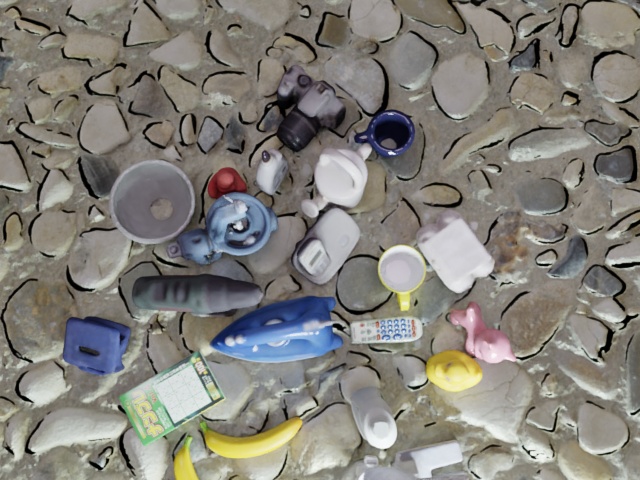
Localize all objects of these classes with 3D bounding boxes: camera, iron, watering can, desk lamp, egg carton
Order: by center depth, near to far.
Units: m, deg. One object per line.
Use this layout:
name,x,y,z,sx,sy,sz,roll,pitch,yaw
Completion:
desk lamp,0.171,0.427,0.983,0.203,0.213,0.118,-13,81,-2
iron,-0.089,0.174,1.057,0.258,0.141,0.118,-11,81,-2
watering can,0.036,-0.114,1.074,0.101,0.194,0.173,19,82,3
egg carton,0.261,0.022,1.116,0.107,0.069,0.150,-36,83,-5
camera,-0.038,-0.257,1.143,0.143,0.101,0.137,38,83,5

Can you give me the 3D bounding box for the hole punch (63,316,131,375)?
hole punch,-0.424,0.200,1.079,0.108,0.091,0.101,14,82,2

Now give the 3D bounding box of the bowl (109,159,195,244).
bowl,-0.321,-0.070,1.128,0.167,0.075,0.167,0,81,0

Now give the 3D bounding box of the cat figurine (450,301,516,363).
cat figurine,0.305,0.177,1.068,0.067,0.118,0.128,-28,82,-4

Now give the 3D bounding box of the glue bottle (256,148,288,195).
glue bottle,-0.095,-0.140,1.089,0.037,0.173,0.078,30,83,5

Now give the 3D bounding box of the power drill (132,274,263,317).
power drill,-0.207,0.099,1.035,0.229,0.208,0.076,0,81,0

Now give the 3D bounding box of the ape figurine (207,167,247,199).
ape figurine,-0.184,-0.111,1.125,0.078,0.092,0.076,10,82,2

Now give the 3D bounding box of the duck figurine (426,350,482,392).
duck figurine,0.256,0.248,1.074,0.104,0.086,0.077,7,81,1

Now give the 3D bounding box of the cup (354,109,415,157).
cup,0.124,-0.198,1.137,0.117,0.095,0.092,-10,81,-1

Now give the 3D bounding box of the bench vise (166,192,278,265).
bench vise,-0.178,-0.010,1.045,0.207,0.220,0.121,-40,83,-5

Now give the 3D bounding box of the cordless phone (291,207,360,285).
cordless phone,0.010,0.004,1.061,0.094,0.185,0.148,33,83,5
